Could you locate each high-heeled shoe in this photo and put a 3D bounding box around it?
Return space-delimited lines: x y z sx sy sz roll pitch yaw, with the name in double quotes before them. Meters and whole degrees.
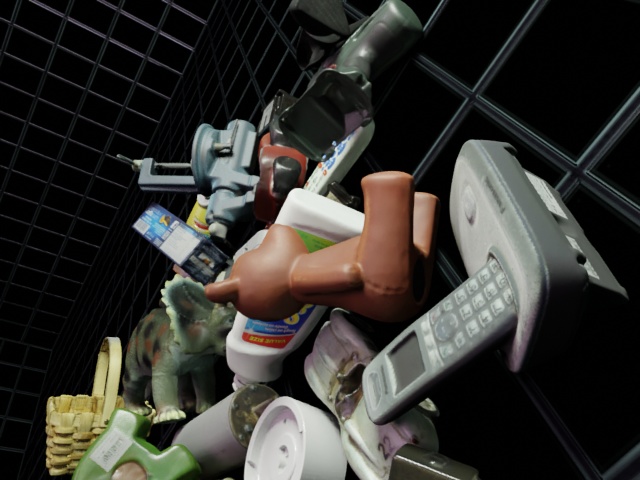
"high-heeled shoe" -0.021 -0.284 0.749 0.145 0.249 0.086 -21 92 30

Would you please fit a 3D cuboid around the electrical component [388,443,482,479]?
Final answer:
"electrical component" 0.067 0.178 0.336 0.102 0.045 0.078 18 100 28

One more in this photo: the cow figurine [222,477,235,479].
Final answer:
"cow figurine" -0.099 0.335 0.529 0.127 0.085 0.195 -58 27 33

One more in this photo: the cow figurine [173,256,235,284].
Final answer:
"cow figurine" -0.178 0.052 0.874 0.098 0.068 0.168 -52 43 -6

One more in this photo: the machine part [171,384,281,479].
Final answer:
"machine part" -0.110 0.230 0.631 0.243 0.079 0.079 -42 36 43

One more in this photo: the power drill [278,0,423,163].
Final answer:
"power drill" 0.022 -0.178 0.659 0.232 0.086 0.207 -37 13 36

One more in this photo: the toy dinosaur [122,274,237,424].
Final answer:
"toy dinosaur" -0.219 0.161 0.784 0.405 0.131 0.192 -19 70 49

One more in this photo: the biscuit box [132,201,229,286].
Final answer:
"biscuit box" -0.229 0.002 0.860 0.059 0.062 0.203 -51 42 -10

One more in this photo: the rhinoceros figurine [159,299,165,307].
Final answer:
"rhinoceros figurine" -0.243 0.117 0.970 0.112 0.073 0.190 -24 50 56

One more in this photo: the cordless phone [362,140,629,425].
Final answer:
"cordless phone" 0.091 0.037 0.375 0.184 0.088 0.147 -46 34 30

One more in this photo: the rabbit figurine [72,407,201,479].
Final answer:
"rabbit figurine" -0.214 0.298 0.609 0.170 0.121 0.159 106 -170 -55

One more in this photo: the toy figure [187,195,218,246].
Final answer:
"toy figure" -0.224 -0.027 1.041 0.180 0.082 0.089 -66 28 9

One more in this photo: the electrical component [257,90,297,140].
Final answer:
"electrical component" -0.076 -0.188 0.922 0.075 0.047 0.119 -28 45 53

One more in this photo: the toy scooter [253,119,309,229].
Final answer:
"toy scooter" -0.058 -0.085 0.779 0.184 0.075 0.135 -91 13 -53

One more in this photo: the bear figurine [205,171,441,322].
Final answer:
"bear figurine" 0.001 0.014 0.490 0.196 0.120 0.132 2 82 30

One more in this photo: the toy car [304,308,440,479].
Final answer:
"toy car" 0.035 0.128 0.461 0.073 0.056 0.202 -62 27 11

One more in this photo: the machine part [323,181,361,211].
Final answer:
"machine part" -0.001 -0.002 0.653 0.138 0.039 0.084 -61 35 10

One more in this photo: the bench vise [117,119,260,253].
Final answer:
"bench vise" -0.198 -0.097 0.880 0.128 0.241 0.223 62 -148 -73
